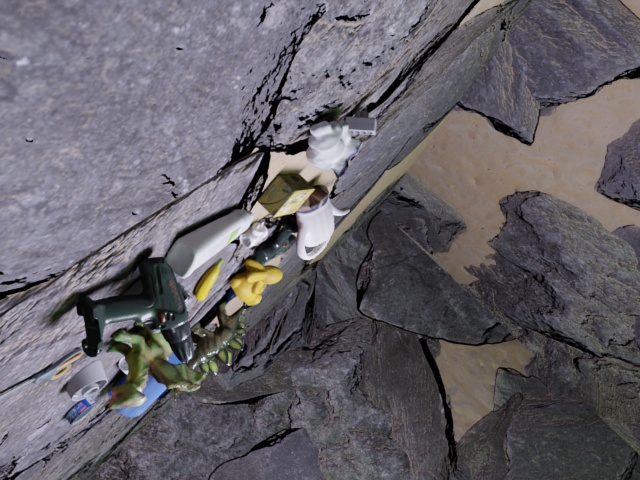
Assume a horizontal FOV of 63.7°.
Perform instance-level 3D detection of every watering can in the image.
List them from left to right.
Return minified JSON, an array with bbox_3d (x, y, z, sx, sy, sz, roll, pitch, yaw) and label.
[{"bbox_3d":[0.005,-0.087,1.726,0.355,0.104,0.219,-52,141,-45],"label":"watering can"}]

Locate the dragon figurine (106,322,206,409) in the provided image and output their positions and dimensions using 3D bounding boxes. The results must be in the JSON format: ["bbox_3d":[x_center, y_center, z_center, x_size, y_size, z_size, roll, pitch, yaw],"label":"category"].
[{"bbox_3d":[-0.405,0.310,1.349,0.120,0.244,0.414,-55,167,25],"label":"dragon figurine"}]

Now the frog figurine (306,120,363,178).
[{"bbox_3d":[0.015,-0.249,1.301,0.136,0.125,0.158,-40,138,20],"label":"frog figurine"}]
